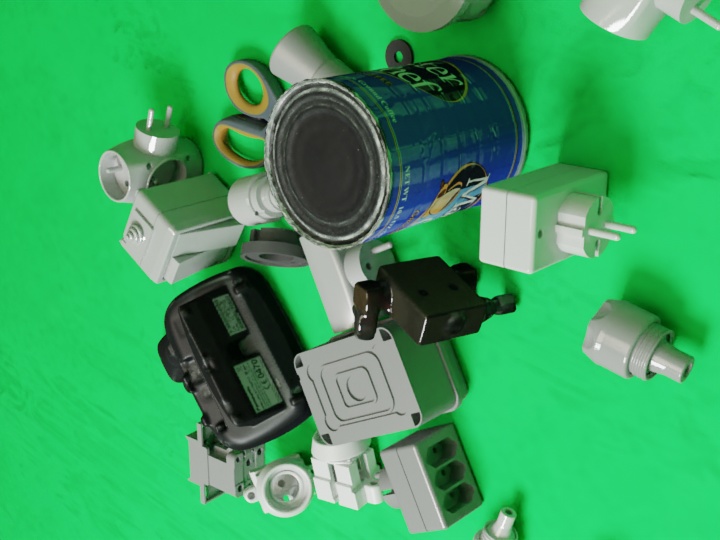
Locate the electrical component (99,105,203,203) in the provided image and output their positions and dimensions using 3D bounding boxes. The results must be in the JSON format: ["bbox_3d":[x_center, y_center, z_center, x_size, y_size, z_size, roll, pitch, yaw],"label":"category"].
[{"bbox_3d":[-0.172,-0.100,0.898,0.044,0.077,0.079,35,125,30],"label":"electrical component"}]

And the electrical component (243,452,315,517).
[{"bbox_3d":[-0.064,0.180,0.899,0.055,0.066,0.048,155,95,-79],"label":"electrical component"}]

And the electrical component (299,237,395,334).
[{"bbox_3d":[0.000,0.000,0.794,0.079,0.044,0.077,-21,89,44],"label":"electrical component"}]

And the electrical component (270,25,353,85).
[{"bbox_3d":[-0.028,-0.140,0.776,0.065,0.044,0.044,43,129,18],"label":"electrical component"}]

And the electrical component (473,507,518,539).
[{"bbox_3d":[0.099,0.198,0.776,0.035,0.035,0.061,33,122,31],"label":"electrical component"}]

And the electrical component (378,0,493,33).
[{"bbox_3d":[0.050,-0.192,0.678,0.080,0.051,0.080,16,114,39],"label":"electrical component"}]

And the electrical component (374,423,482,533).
[{"bbox_3d":[0.040,0.159,0.808,0.077,0.047,0.065,-22,89,45],"label":"electrical component"}]

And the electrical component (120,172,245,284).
[{"bbox_3d":[-0.148,-0.031,0.885,0.061,0.096,0.061,46,131,22],"label":"electrical component"}]

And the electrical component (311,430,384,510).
[{"bbox_3d":[-0.012,0.153,0.858,0.066,0.048,0.055,6,115,42],"label":"electrical component"}]

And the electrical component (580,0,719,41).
[{"bbox_3d":[0.169,-0.159,0.581,0.079,0.044,0.077,42,129,25],"label":"electrical component"}]

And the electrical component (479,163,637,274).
[{"bbox_3d":[0.126,-0.029,0.639,0.076,0.083,0.047,16,114,39],"label":"electrical component"}]

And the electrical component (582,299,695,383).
[{"bbox_3d":[0.171,0.047,0.651,0.062,0.043,0.043,28,122,32],"label":"electrical component"}]

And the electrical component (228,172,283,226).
[{"bbox_3d":[-0.071,-0.057,0.838,0.078,0.040,0.040,-5,101,56],"label":"electrical component"}]

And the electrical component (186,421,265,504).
[{"bbox_3d":[-0.119,0.171,0.966,0.064,0.042,0.081,16,115,37],"label":"electrical component"}]

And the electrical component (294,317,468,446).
[{"bbox_3d":[0.015,0.079,0.798,0.113,0.057,0.078,-21,89,45],"label":"electrical component"}]
